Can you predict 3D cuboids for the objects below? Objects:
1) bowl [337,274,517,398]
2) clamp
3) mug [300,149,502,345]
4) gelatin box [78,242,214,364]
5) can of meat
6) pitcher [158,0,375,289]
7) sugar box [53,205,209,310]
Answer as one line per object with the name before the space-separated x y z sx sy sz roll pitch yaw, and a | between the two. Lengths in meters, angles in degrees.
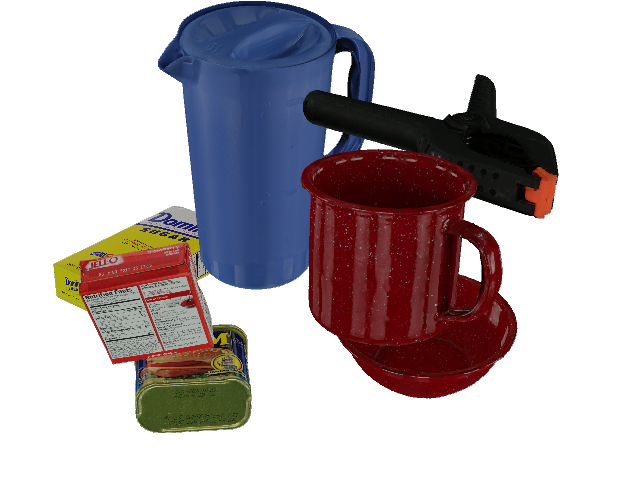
bowl | 0.092 0.091 0.953 0.162 0.055 0.162 -1 32 0
clamp | 0.089 -0.071 0.753 0.164 0.036 0.210 -7 29 -18
mug | 0.044 0.007 0.572 0.117 0.081 0.093 18 29 32
gelatin box | -0.116 0.043 0.719 0.073 0.030 0.089 -10 -40 0
can of meat | -0.110 0.119 0.920 0.102 0.057 0.084 -3 27 -7
pitcher | -0.046 -0.081 0.952 0.149 0.243 0.144 16 38 18
sugar box | -0.176 0.020 1.098 0.093 0.048 0.175 20 35 30
